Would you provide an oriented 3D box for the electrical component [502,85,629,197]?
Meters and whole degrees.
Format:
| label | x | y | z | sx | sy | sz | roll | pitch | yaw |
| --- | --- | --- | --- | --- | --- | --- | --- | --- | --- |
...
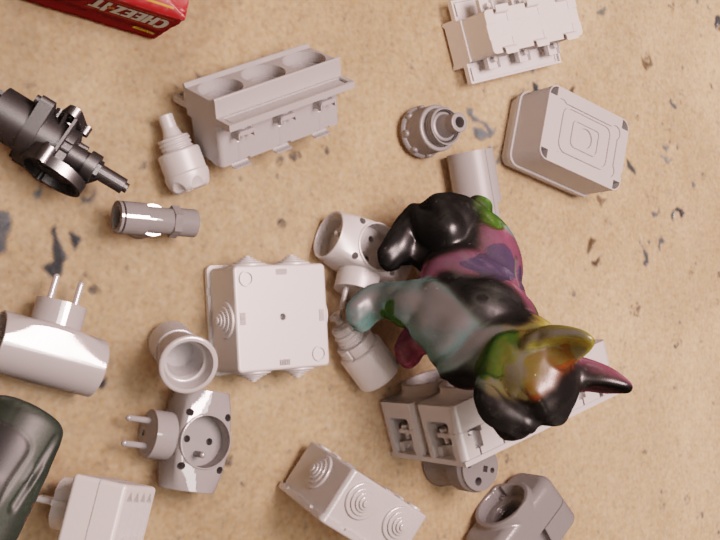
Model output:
| label | x | y | z | sx | sy | sz | roll | pitch | yaw |
| --- | --- | --- | --- | --- | --- | --- | --- | --- | --- |
| electrical component | 0.201 | -0.124 | 1.054 | 0.113 | 0.057 | 0.078 | 19 | 77 | -31 |

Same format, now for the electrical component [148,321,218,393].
| label | x | y | z | sx | sy | sz | roll | pitch | yaw |
| --- | --- | --- | --- | --- | --- | --- | --- | --- | --- |
| electrical component | -0.137 | 0.062 | 0.811 | 0.044 | 0.065 | 0.044 | -5 | 104 | -22 |

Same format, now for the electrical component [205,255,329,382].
| label | x | y | z | sx | sy | sz | roll | pitch | yaw |
| --- | --- | --- | --- | --- | --- | --- | --- | --- | --- |
| electrical component | -0.073 | 0.038 | 0.865 | 0.100 | 0.048 | 0.099 | -2 | 88 | -34 |

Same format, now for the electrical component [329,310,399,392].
| label | x | y | z | sx | sy | sz | roll | pitch | yaw |
| --- | --- | --- | --- | --- | --- | --- | --- | --- | --- |
| electrical component | 0.000 | 0.068 | 0.918 | 0.040 | 0.040 | 0.078 | -45 | 111 | -27 |

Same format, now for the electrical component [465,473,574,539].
| label | x | y | z | sx | sy | sz | roll | pitch | yaw |
| --- | --- | --- | --- | --- | --- | --- | --- | --- | --- |
| electrical component | 0.146 | 0.236 | 0.995 | 0.095 | 0.054 | 0.059 | -45 | 111 | -27 |

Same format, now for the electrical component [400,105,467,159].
| label | x | y | z | sx | sy | sz | roll | pitch | yaw |
| --- | --- | --- | --- | --- | --- | --- | --- | --- | --- |
| electrical component | 0.070 | -0.127 | 0.964 | 0.048 | 0.062 | 0.048 | 3 | 85 | -34 |

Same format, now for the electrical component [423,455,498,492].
| label | x | y | z | sx | sy | sz | roll | pitch | yaw |
| --- | --- | --- | --- | --- | --- | --- | --- | --- | --- |
| electrical component | 0.090 | 0.174 | 0.961 | 0.045 | 0.055 | 0.045 | 2 | 86 | -34 |

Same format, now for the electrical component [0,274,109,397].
| label | x | y | z | sx | sy | sz | roll | pitch | yaw |
| --- | --- | --- | --- | --- | --- | --- | --- | --- | --- |
| electrical component | -0.220 | 0.043 | 0.771 | 0.077 | 0.043 | 0.079 | 21 | 75 | -31 |

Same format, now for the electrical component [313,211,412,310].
| label | x | y | z | sx | sy | sz | roll | pitch | yaw |
| --- | --- | --- | --- | --- | --- | --- | --- | --- | --- |
| electrical component | 0.000 | 0.000 | 0.917 | 0.077 | 0.044 | 0.079 | 24 | 68 | -30 |

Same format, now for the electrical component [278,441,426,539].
| label | x | y | z | sx | sy | sz | roll | pitch | yaw |
| --- | --- | --- | --- | --- | --- | --- | --- | --- | --- |
| electrical component | -0.006 | 0.188 | 0.872 | 0.100 | 0.100 | 0.048 | 37 | 80 | -26 |

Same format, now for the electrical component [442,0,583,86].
| label | x | y | z | sx | sy | sz | roll | pitch | yaw |
| --- | --- | --- | --- | --- | --- | --- | --- | --- | --- |
| electrical component | 0.148 | -0.228 | 1.022 | 0.121 | 0.063 | 0.078 | -19 | 97 | -33 |

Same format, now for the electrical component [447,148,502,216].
| label | x | y | z | sx | sy | sz | roll | pitch | yaw |
| --- | --- | --- | --- | --- | --- | --- | --- | --- | --- |
| electrical component | 0.108 | -0.069 | 0.997 | 0.043 | 0.043 | 0.081 | -12 | 94 | -34 |

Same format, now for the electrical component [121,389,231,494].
| label | x | y | z | sx | sy | sz | roll | pitch | yaw |
| --- | --- | --- | --- | --- | --- | --- | --- | --- | --- |
| electrical component | -0.142 | 0.126 | 0.816 | 0.079 | 0.044 | 0.077 | 14 | 79 | -32 |

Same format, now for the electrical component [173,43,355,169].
| label | x | y | z | sx | sy | sz | roll | pitch | yaw |
| --- | --- | --- | --- | --- | --- | --- | --- | --- | --- |
| electrical component | -0.076 | -0.131 | 0.863 | 0.121 | 0.079 | 0.063 | -26 | 130 | -32 |

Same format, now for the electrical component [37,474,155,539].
| label | x | y | z | sx | sy | sz | roll | pitch | yaw |
| --- | --- | --- | --- | --- | --- | --- | --- | --- | --- |
| electrical component | -0.197 | 0.169 | 0.766 | 0.076 | 0.083 | 0.047 | 11 | 78 | 6 |

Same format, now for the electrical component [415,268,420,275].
| label | x | y | z | sx | sy | sz | roll | pitch | yaw |
| --- | --- | --- | --- | --- | --- | --- | --- | --- | --- |
| electrical component | 0.069 | -0.025 | 0.973 | 0.035 | 0.035 | 0.061 | 15 | 77 | -32 |

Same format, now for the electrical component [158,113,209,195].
| label | x | y | z | sx | sy | sz | roll | pitch | yaw |
| --- | --- | --- | --- | --- | --- | --- | --- | --- | --- |
| electrical component | -0.142 | -0.091 | 0.838 | 0.035 | 0.035 | 0.061 | -23 | 96 | -33 |

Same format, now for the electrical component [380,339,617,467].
| label | x | y | z | sx | sy | sz | roll | pitch | yaw |
| --- | --- | --- | --- | --- | --- | --- | --- | --- | --- |
| electrical component | 0.123 | 0.109 | 0.958 | 0.186 | 0.105 | 0.060 | -18 | 97 | -33 |
